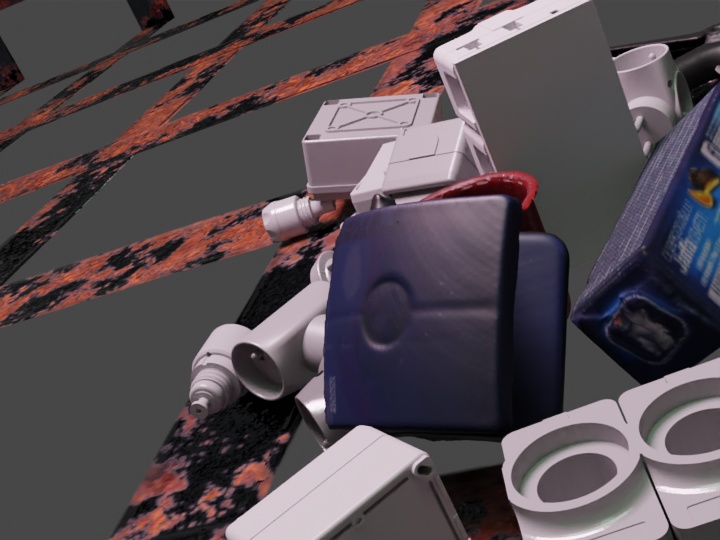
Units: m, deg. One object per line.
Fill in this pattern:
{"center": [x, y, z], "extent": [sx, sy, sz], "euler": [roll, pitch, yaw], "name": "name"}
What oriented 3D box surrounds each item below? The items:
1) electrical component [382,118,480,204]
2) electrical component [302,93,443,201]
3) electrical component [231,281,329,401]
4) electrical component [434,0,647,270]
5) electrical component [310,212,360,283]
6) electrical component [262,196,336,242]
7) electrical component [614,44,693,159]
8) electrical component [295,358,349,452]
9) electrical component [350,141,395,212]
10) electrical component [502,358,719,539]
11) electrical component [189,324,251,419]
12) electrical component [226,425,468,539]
{"center": [0.068, -0.052, 0.742], "extent": [0.062, 0.096, 0.061], "euler": [-6, 56, 39], "name": "electrical component"}
{"center": [0.015, -0.107, 0.921], "extent": [0.109, 0.056, 0.108], "euler": [-2, 27, 11], "name": "electrical component"}
{"center": [-0.027, 0.045, 0.671], "extent": [0.079, 0.043, 0.077], "euler": [7, 33, 38], "name": "electrical component"}
{"center": [0.117, -0.083, 0.666], "extent": [0.089, 0.150, 0.061], "euler": [-25, 22, -1], "name": "electrical component"}
{"center": [0.000, 0.000, 0.726], "extent": [0.055, 0.066, 0.048], "euler": [-35, 15, 32], "name": "electrical component"}
{"center": [-0.051, -0.047, 0.918], "extent": [0.061, 0.035, 0.035], "euler": [-17, 23, 12], "name": "electrical component"}
{"center": [0.194, -0.101, 0.721], "extent": [0.044, 0.077, 0.079], "euler": [-11, 26, 30], "name": "electrical component"}
{"center": [0.001, 0.062, 0.599], "extent": [0.077, 0.044, 0.079], "euler": [-31, 25, -14], "name": "electrical component"}
{"center": [0.042, -0.065, 0.823], "extent": [0.062, 0.061, 0.096], "euler": [-11, 26, 31], "name": "electrical component"}
{"center": [0.135, 0.078, 0.400], "extent": [0.150, 0.061, 0.089], "euler": [-21, 22, 9], "name": "electrical component"}
{"center": [-0.089, 0.067, 0.691], "extent": [0.040, 0.040, 0.078], "euler": [-15, 24, 23], "name": "electrical component"}
{"center": [-0.010, 0.120, 0.459], "extent": [0.096, 0.061, 0.061], "euler": [-35, 24, -23], "name": "electrical component"}
